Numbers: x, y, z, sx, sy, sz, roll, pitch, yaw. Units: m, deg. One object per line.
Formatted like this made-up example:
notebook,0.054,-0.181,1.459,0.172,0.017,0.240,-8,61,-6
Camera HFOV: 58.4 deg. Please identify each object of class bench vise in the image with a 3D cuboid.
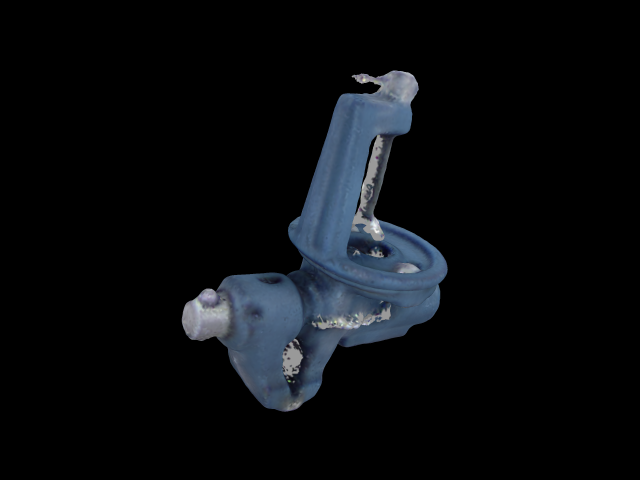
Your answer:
bench vise,0.013,0.005,0.394,0.121,0.220,0.208,22,37,32
